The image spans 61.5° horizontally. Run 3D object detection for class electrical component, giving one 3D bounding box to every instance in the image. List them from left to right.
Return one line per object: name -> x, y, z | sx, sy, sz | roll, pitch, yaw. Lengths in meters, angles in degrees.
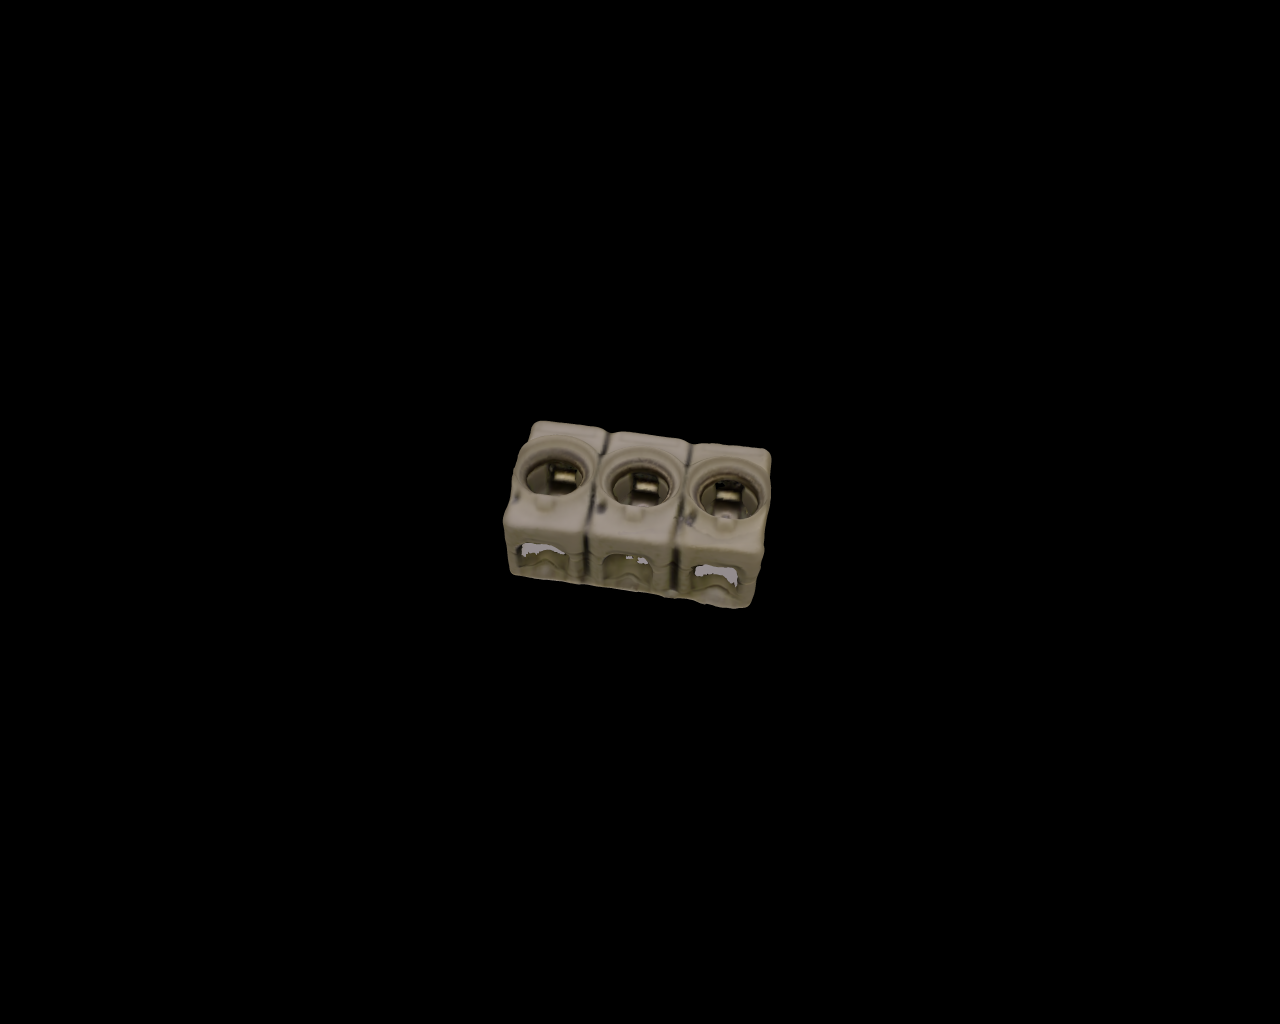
electrical component -> 0.001, -0.003, 0.650 | 0.150, 0.090, 0.061 | 7, -40, 6
